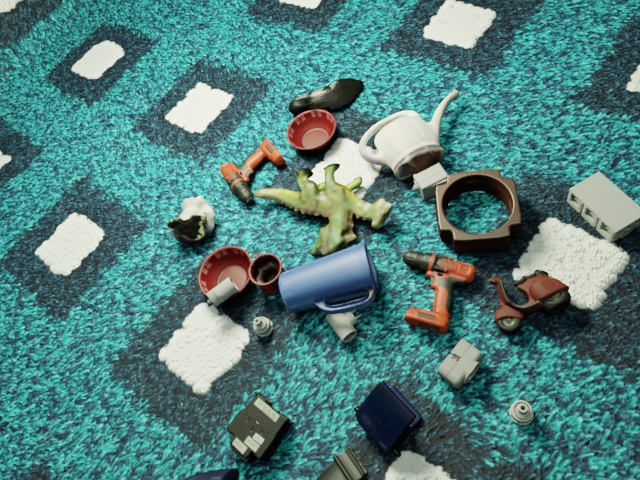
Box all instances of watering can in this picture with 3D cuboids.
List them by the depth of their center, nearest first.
[{"bbox_3d":[0.284,-0.300,1.479,0.347,0.102,0.229,-26,57,1],"label":"watering can"}]

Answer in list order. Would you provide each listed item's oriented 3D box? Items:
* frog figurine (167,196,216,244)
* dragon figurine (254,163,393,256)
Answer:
[{"bbox_3d":[-0.381,-0.061,1.555,0.137,0.121,0.162,-33,20,6],"label":"frog figurine"},{"bbox_3d":[0.004,-0.072,1.436,0.409,0.120,0.247,-12,65,19],"label":"dragon figurine"}]
